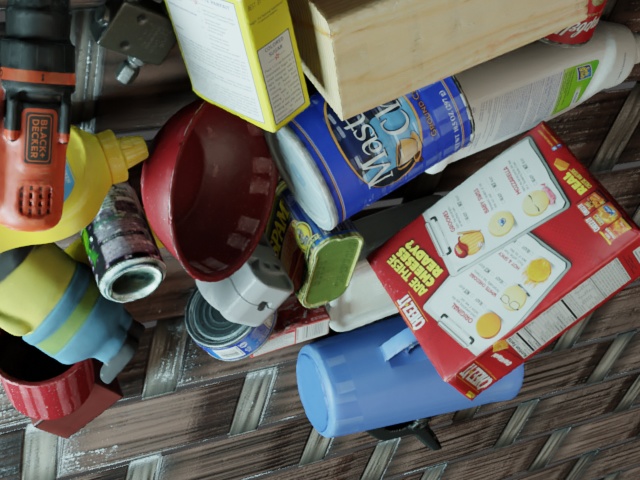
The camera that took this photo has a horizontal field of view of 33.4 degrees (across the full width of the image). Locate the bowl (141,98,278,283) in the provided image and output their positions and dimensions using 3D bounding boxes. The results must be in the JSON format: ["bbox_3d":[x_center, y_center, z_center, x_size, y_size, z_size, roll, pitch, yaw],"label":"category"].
[{"bbox_3d":[-0.096,-0.049,0.862,0.161,0.055,0.162,-36,132,-55],"label":"bowl"}]

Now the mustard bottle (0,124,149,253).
[{"bbox_3d":[-0.219,-0.039,0.787,0.191,0.096,0.058,-21,152,-15],"label":"mustard bottle"}]

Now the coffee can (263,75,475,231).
[{"bbox_3d":[0.039,-0.086,0.867,0.140,0.103,0.103,-31,146,-11],"label":"coffee can"}]

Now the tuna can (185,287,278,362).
[{"bbox_3d":[-0.086,0.071,1.029,0.086,0.086,0.033,-34,144,5],"label":"tuna can"}]

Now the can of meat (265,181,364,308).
[{"bbox_3d":[-0.007,0.001,1.003,0.057,0.084,0.102,-14,143,-26],"label":"can of meat"}]

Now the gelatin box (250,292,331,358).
[{"bbox_3d":[-0.044,0.071,1.071,0.089,0.073,0.030,-16,141,-19],"label":"gelatin box"}]

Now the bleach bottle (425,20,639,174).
[{"bbox_3d":[0.200,-0.144,0.996,0.250,0.068,0.103,-19,147,-21],"label":"bleach bottle"}]

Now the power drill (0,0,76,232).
[{"bbox_3d":[-0.252,-0.097,0.689,0.187,0.057,0.184,1,99,-23],"label":"power drill"}]

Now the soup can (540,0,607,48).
[{"bbox_3d":[0.216,-0.224,0.903,0.068,0.068,0.102,-12,140,-25],"label":"soup can"}]

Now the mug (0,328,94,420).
[{"bbox_3d":[-0.241,0.101,0.964,0.117,0.093,0.081,-55,164,-32],"label":"mug"}]

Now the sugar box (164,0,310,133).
[{"bbox_3d":[-0.065,-0.165,0.723,0.048,0.093,0.176,-40,141,-28],"label":"sugar box"}]

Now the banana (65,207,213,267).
[{"bbox_3d":[-0.168,0.013,0.921,0.198,0.069,0.037,-19,-178,-1],"label":"banana"}]

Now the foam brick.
[{"bbox_3d":[-0.241,0.146,1.038,0.078,0.053,0.051,-37,145,11],"label":"foam brick"}]

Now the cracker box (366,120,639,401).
[{"bbox_3d":[0.173,0.018,0.980,0.214,0.164,0.072,-39,139,9],"label":"cracker box"}]

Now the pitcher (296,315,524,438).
[{"bbox_3d":[0.103,0.140,1.219,0.242,0.145,0.149,-12,107,-20],"label":"pitcher"}]

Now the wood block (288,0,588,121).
[{"bbox_3d":[0.085,-0.181,0.778,0.206,0.091,0.090,-23,138,-11],"label":"wood block"}]

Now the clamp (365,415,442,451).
[{"bbox_3d":[0.129,0.240,1.435,0.209,0.036,0.165,0,137,-32],"label":"clamp"}]
